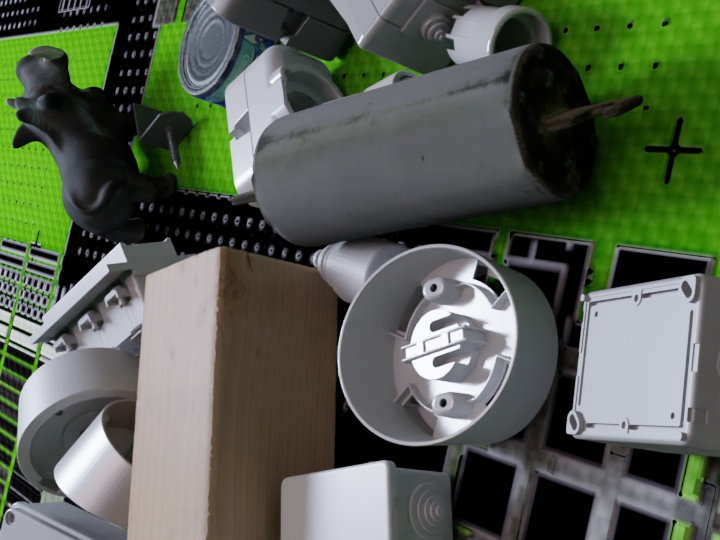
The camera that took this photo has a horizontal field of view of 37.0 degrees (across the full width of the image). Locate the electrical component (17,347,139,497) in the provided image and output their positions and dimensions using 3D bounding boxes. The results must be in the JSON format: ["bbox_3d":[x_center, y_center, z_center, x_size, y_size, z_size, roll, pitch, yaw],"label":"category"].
[{"bbox_3d":[-0.190,0.103,0.765,0.108,0.108,0.060,-55,37,24],"label":"electrical component"}]

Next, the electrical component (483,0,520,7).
[{"bbox_3d":[0.071,-0.193,0.581,0.065,0.047,0.076,-49,46,29],"label":"electrical component"}]

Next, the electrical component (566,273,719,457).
[{"bbox_3d":[0.128,0.041,0.427,0.096,0.061,0.061,161,118,-70],"label":"electrical component"}]

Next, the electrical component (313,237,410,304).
[{"bbox_3d":[0.000,0.000,0.614,0.078,0.040,0.040,16,91,51],"label":"electrical component"}]

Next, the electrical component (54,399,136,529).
[{"bbox_3d":[-0.142,0.132,0.703,0.064,0.099,0.099,-55,43,15],"label":"electrical component"}]

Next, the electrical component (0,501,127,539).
[{"bbox_3d":[-0.209,0.232,0.764,0.109,0.056,0.108,14,90,32],"label":"electrical component"}]

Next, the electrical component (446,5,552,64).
[{"bbox_3d":[0.072,-0.120,0.566,0.046,0.040,0.040,33,104,56],"label":"electrical component"}]

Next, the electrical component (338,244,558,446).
[{"bbox_3d":[0.045,0.039,0.529,0.099,0.064,0.099,-18,65,46],"label":"electrical component"}]

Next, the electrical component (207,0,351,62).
[{"bbox_3d":[-0.044,-0.180,0.678,0.059,0.095,0.053,-55,43,24],"label":"electrical component"}]

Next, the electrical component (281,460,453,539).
[{"bbox_3d":[0.004,0.149,0.558,0.100,0.048,0.099,-21,64,46],"label":"electrical component"}]

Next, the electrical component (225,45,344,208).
[{"bbox_3d":[-0.045,-0.091,0.686,0.059,0.054,0.095,-33,55,40],"label":"electrical component"}]

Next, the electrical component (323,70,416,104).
[{"bbox_3d":[0.010,-0.090,0.630,0.065,0.044,0.044,-22,63,40],"label":"electrical component"}]

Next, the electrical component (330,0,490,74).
[{"bbox_3d":[0.025,-0.154,0.614,0.061,0.062,0.096,-48,46,30],"label":"electrical component"}]

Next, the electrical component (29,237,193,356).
[{"bbox_3d":[-0.179,0.034,0.797,0.121,0.079,0.063,-36,72,39],"label":"electrical component"}]
